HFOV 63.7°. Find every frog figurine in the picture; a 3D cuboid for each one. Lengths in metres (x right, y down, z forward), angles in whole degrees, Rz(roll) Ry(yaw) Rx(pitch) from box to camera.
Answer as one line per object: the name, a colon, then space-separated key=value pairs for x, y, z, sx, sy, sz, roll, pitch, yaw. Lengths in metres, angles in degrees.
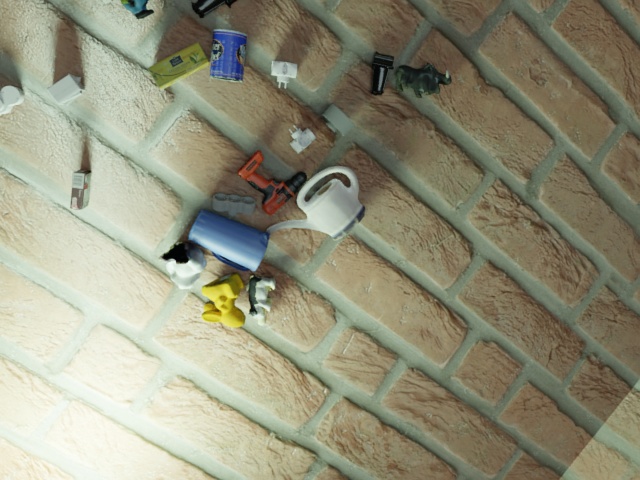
frog figurine: x=-0.428 y=0.085 z=1.661 sx=0.137 sy=0.126 sz=0.156 roll=-9 pitch=139 yaw=9

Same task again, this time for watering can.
watering can: x=0.005 y=-0.086 z=1.713 sx=0.346 sy=0.105 sz=0.222 roll=-43 pitch=105 yaw=9
